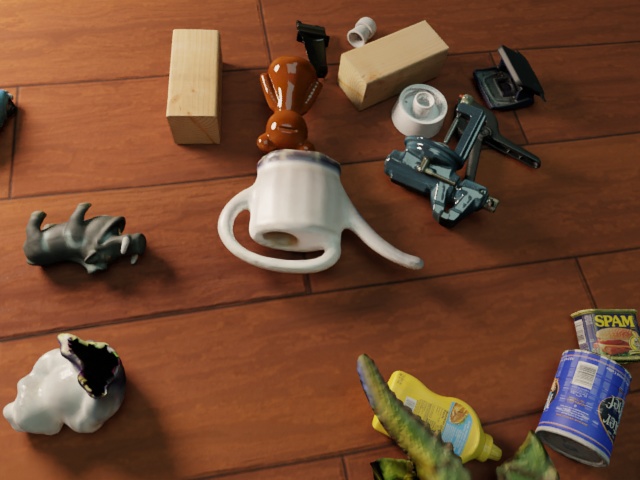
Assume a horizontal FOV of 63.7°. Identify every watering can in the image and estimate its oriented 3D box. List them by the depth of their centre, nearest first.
[{"bbox_3d":[0.003,-0.045,0.894,0.348,0.102,0.229,4,64,-4],"label":"watering can"}]

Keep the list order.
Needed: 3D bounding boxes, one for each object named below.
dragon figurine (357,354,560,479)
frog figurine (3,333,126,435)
[{"bbox_3d":[0.210,0.338,0.716,0.243,0.121,0.413,-12,82,-13],"label":"dragon figurine"},{"bbox_3d":[-0.366,0.225,0.747,0.138,0.123,0.158,44,104,5],"label":"frog figurine"}]
